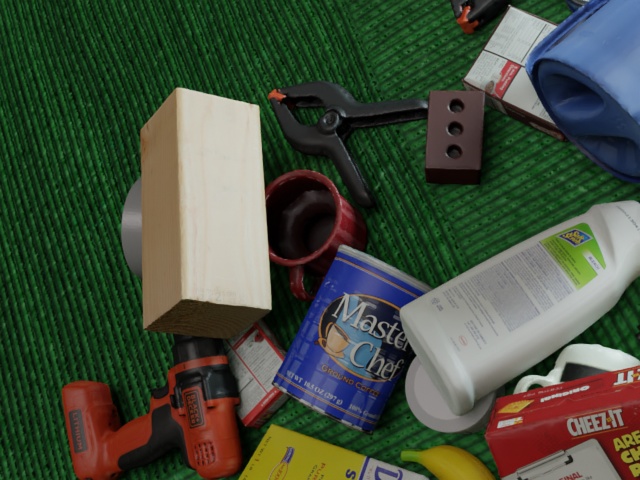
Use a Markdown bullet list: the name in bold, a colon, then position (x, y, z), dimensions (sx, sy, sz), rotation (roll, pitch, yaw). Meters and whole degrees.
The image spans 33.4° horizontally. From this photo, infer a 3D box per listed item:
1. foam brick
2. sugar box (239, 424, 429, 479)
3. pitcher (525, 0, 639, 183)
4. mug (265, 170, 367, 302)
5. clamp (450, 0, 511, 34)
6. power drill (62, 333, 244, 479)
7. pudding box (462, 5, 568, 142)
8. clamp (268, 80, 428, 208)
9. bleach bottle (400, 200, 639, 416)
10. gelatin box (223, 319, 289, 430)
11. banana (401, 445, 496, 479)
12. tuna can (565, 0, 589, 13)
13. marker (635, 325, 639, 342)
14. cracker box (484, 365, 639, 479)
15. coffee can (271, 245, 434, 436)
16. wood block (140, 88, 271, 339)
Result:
- **foam brick**: position (0.125, -0.095, 0.988), dimensions (0.053, 0.051, 0.078), rotation (2, 76, 8)
- **sugar box**: position (0.009, 0.228, 0.928), dimensions (0.177, 0.048, 0.093), rotation (8, 57, 40)
- **pitcher**: position (0.296, -0.176, 0.881), dimensions (0.242, 0.145, 0.149), rotation (-43, 84, -7)
- **mug**: position (-0.007, 0.001, 1.014), dimensions (0.093, 0.081, 0.117), rotation (-3, 73, 25)
- **clamp**: position (0.167, -0.306, 1.048), dimensions (0.165, 0.036, 0.210), rotation (23, 86, 30)
- **power drill**: position (-0.165, 0.153, 1.037), dimensions (0.188, 0.057, 0.184), rotation (-20, 73, 30)
- **pudding box**: position (0.201, -0.155, 0.985), dimensions (0.114, 0.039, 0.090), rotation (32, 87, 27)
- **clamp**: position (0.026, -0.119, 1.061), dimensions (0.172, 0.039, 0.120), rotation (39, 82, 27)
- **bleach bottle**: position (0.197, 0.042, 0.885), dimensions (0.250, 0.068, 0.103), rotation (-28, 58, -5)
- **gelatin box**: position (-0.065, 0.126, 1.036), dimensions (0.073, 0.030, 0.089), rotation (-46, 61, 9)
- **banana**: position (0.138, 0.249, 0.897), dimensions (0.070, 0.037, 0.198), rotation (-45, 56, 33)
- **tuna can**: position (0.263, -0.245, 0.984), dimensions (0.086, 0.033, 0.086), rotation (-8, 71, 24)
- **marker**: position (0.312, 0.046, 0.880), dimensions (0.121, 0.020, 0.020), rotation (-39, 62, 12)
- **cracker box**: position (0.236, 0.203, 0.784), dimensions (0.164, 0.072, 0.213), rotation (-17, 102, 21)
- **coffee can**: position (0.033, 0.089, 0.956), dimensions (0.103, 0.102, 0.140), rotation (25, 87, 30)
- **wood block**: position (-0.108, -0.022, 0.986), dimensions (0.091, 0.090, 0.206), rotation (-37, 51, 51)
